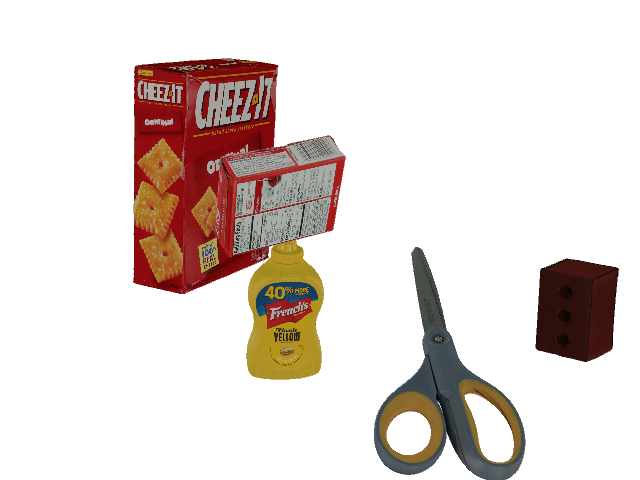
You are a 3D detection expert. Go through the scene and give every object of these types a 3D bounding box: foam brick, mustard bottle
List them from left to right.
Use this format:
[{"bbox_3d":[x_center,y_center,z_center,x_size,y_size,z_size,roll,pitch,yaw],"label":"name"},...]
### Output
[{"bbox_3d":[-0.044,0.081,1.359,0.096,0.192,0.058,0,20,-8],"label":"mustard bottle"},{"bbox_3d":[0.226,0.061,0.943,0.053,0.078,0.051,12,19,39],"label":"foam brick"}]

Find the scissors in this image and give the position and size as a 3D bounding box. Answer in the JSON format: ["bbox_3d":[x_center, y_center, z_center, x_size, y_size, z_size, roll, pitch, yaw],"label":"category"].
[{"bbox_3d":[0.059,0.076,0.674,0.096,0.016,0.202,-14,41,-14],"label":"scissors"}]

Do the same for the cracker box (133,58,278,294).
[{"bbox_3d":[-0.112,-0.070,1.070,0.072,0.214,0.163,11,16,27],"label":"cracker box"}]

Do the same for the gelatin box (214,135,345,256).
[{"bbox_3d":[-0.030,-0.033,0.768,0.089,0.073,0.030,-14,48,-22],"label":"gelatin box"}]
